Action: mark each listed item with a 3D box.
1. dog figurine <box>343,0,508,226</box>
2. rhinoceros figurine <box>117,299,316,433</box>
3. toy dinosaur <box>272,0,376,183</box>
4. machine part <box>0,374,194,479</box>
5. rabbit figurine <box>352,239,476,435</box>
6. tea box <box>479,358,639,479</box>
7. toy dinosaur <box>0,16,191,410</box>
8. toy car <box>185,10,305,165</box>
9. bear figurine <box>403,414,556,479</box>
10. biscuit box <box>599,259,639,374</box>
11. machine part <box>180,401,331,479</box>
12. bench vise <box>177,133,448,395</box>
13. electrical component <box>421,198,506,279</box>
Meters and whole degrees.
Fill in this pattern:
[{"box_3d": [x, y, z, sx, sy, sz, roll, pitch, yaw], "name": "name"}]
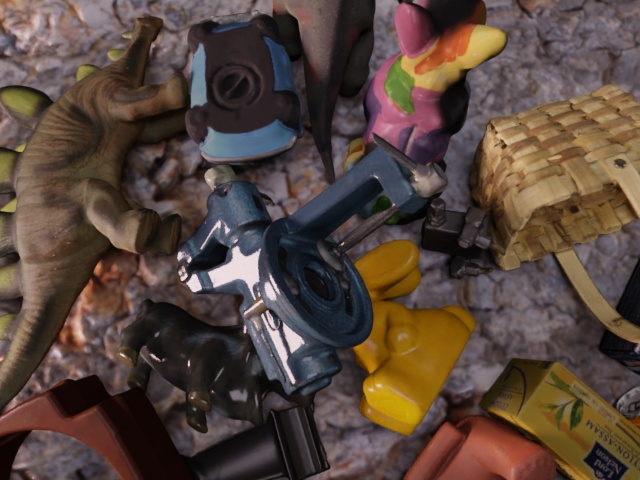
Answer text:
[{"box_3d": [0.090, -0.121, 0.496, 0.108, 0.219, 0.191, 18, 78, 3], "name": "dog figurine"}, {"box_3d": [-0.095, 0.117, 0.508, 0.190, 0.073, 0.112, 19, 46, 11], "name": "rhinoceros figurine"}, {"box_3d": [-0.001, -0.276, 0.531, 0.131, 0.192, 0.404, -13, 80, -4], "name": "toy dinosaur"}, {"box_3d": [-0.217, 0.236, 0.459, 0.201, 0.087, 0.201, -32, 84, 6], "name": "machine part"}, {"box_3d": [0.050, 0.077, 0.513, 0.173, 0.121, 0.162, 25, 76, 20], "name": "rabbit figurine"}, {"box_3d": [0.250, 0.192, 0.510, 0.170, 0.098, 0.068, 39, 79, 5], "name": "tea box"}, {"box_3d": [-0.238, -0.033, 0.520, 0.199, 0.105, 0.471, 7, 70, 5], "name": "toy dinosaur"}, {"box_3d": [-0.077, -0.142, 0.546, 0.109, 0.103, 0.161, -10, 75, -2], "name": "toy car"}, {"box_3d": [0.103, 0.244, 0.477, 0.196, 0.132, 0.120, -29, 109, -14], "name": "bear figurine"}, {"box_3d": [0.374, 0.043, 0.562, 0.059, 0.063, 0.202, 31, 80, 1], "name": "biscuit box"}, {"box_3d": [-0.064, 0.209, 0.517, 0.139, 0.039, 0.084, -14, 86, -8], "name": "machine part"}, {"box_3d": [-0.008, -0.003, 0.445, 0.240, 0.128, 0.224, -38, 56, 28], "name": "bench vise"}, {"box_3d": [0.139, 0.001, 0.535, 0.078, 0.102, 0.045, 11, 66, 6], "name": "electrical component"}]
